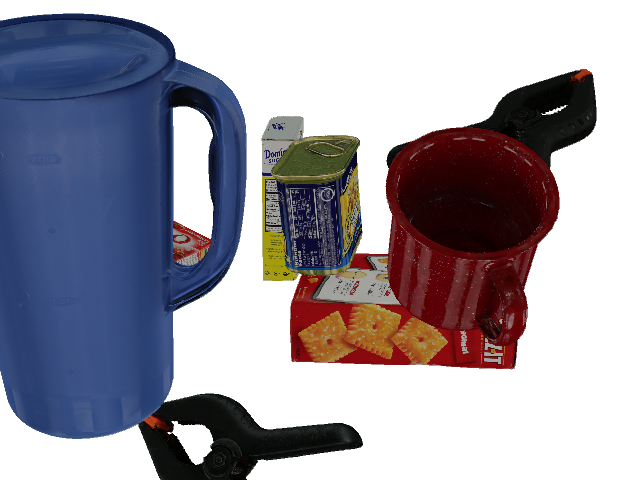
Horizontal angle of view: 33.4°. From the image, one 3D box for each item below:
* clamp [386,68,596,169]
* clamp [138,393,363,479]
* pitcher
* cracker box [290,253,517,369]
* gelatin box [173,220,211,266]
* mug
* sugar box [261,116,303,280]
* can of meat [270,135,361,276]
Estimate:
[{"bbox_3d":[0.186,-0.092,0.944,0.209,0.036,0.165,-31,38,-25],"label":"clamp"},{"bbox_3d":[-0.062,0.167,0.748,0.172,0.120,0.039,12,-19,30],"label":"clamp"},{"bbox_3d":[-0.137,-0.003,0.639,0.144,0.243,0.149,-22,37,-33],"label":"pitcher"},{"bbox_3d":[0.084,0.069,1.073,0.214,0.072,0.164,2,16,5],"label":"cracker box"},{"bbox_3d":[-0.161,0.007,1.053,0.089,0.030,0.073,26,33,30],"label":"gelatin box"},{"bbox_3d":[0.084,0.007,0.593,0.093,0.117,0.081,-16,-35,-13],"label":"mug"},{"bbox_3d":[-0.044,-0.050,1.255,0.048,0.176,0.093,0,23,5],"label":"sugar box"},{"bbox_3d":[0.000,-0.029,0.848,0.057,0.084,0.102,0,23,13],"label":"can of meat"}]
